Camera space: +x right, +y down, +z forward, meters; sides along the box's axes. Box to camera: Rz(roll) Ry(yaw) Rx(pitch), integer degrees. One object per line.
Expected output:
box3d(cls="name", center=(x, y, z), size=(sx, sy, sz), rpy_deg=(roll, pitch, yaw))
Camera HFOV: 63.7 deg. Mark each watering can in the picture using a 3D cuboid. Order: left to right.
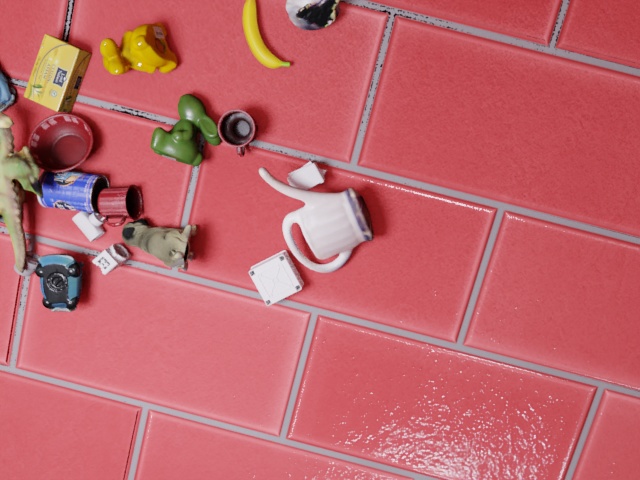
box3d(cls="watering can", center=(0.004, -0.065, 1.283), size=(0.224, 0.106, 0.341), rpy_deg=(-23, 120, 5))

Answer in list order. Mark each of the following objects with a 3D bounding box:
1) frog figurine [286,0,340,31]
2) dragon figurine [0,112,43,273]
box3d(cls="frog figurine", center=(-0.024, -0.592, 1.246), size=(0.136, 0.121, 0.162), rpy_deg=(-33, 61, 16))
box3d(cls="dragon figurine", center=(-0.756, -0.125, 1.274), size=(0.241, 0.123, 0.409), rpy_deg=(-12, 97, 43))
